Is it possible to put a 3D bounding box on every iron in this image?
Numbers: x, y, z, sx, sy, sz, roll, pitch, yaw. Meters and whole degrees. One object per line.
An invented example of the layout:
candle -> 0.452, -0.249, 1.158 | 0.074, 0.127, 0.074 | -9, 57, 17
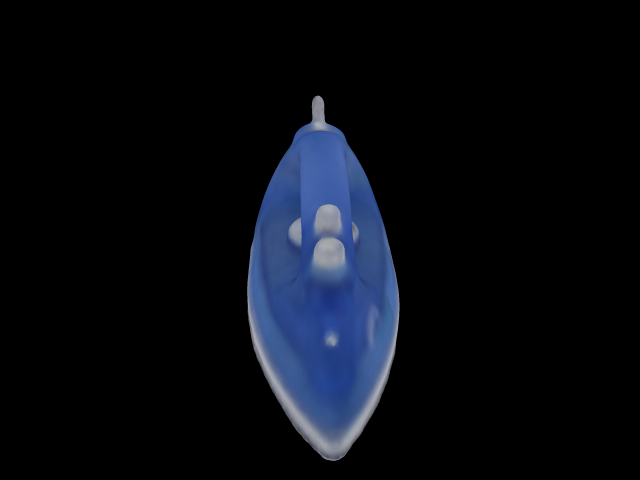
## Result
iron -> 0.004, 0.001, 0.400 | 0.118, 0.141, 0.258 | -2, 31, -3
